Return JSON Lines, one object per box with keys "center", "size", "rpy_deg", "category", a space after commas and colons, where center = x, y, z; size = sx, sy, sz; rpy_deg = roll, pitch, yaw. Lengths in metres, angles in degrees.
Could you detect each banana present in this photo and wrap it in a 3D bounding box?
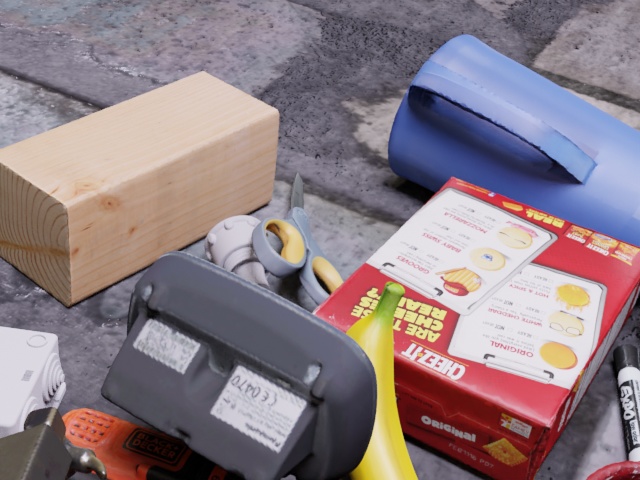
{"center": [0.042, 0.126, 0.606], "size": [0.037, 0.070, 0.198], "rpy_deg": [-2, 65, -27], "category": "banana"}

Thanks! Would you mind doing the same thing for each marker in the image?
{"center": [0.210, 0.112, 0.713], "size": [0.020, 0.020, 0.121], "rpy_deg": [9, 36, 2], "category": "marker"}

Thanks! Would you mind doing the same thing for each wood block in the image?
{"center": [-0.135, -0.045, 0.808], "size": [0.091, 0.090, 0.205], "rpy_deg": [31, 42, 29], "category": "wood block"}

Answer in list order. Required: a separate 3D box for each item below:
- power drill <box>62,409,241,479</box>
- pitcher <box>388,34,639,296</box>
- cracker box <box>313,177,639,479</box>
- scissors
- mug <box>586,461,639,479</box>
{"center": [-0.092, 0.174, 0.542], "size": [0.184, 0.057, 0.187], "rpy_deg": [15, 33, 17], "category": "power drill"}
{"center": [0.180, -0.060, 0.848], "size": [0.243, 0.145, 0.149], "rpy_deg": [32, 43, 26], "category": "pitcher"}
{"center": [0.113, 0.053, 0.733], "size": [0.164, 0.072, 0.213], "rpy_deg": [23, 39, 22], "category": "cracker box"}
{"center": [-0.005, 0.001, 0.821], "size": [0.096, 0.016, 0.201], "rpy_deg": [46, 18, -3], "category": "scissors"}
{"center": [0.175, 0.172, 0.569], "size": [0.093, 0.081, 0.117], "rpy_deg": [21, 38, 18], "category": "mug"}
